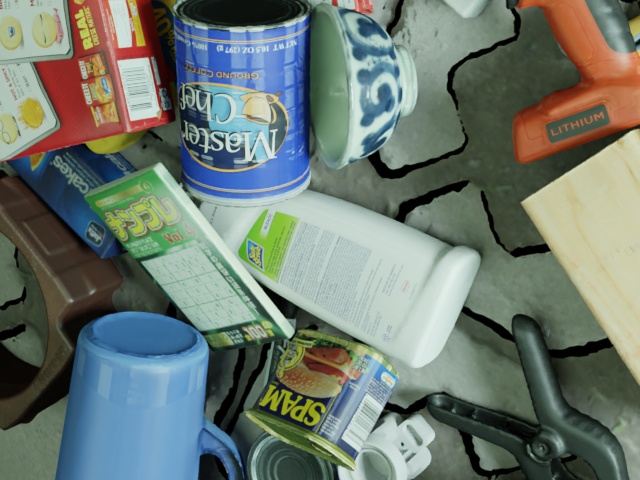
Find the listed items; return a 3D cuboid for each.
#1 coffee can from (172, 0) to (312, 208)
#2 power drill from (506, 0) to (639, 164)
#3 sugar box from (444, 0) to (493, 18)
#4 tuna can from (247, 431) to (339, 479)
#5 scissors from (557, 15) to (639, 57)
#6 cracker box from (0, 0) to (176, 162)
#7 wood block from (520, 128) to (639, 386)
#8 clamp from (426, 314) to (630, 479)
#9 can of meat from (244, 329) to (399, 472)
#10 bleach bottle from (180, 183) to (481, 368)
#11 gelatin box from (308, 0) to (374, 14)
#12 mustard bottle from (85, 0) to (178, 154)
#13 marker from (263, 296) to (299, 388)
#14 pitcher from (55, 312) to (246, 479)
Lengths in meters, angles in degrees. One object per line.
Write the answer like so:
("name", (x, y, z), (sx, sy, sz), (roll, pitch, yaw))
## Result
("coffee can", (-0.058, -0.109, 0.810), (0.103, 0.102, 0.140), (14, 121, 24))
("power drill", (0.134, -0.150, 0.714), (0.185, 0.057, 0.187), (-17, 104, 28))
("sugar box", (0.076, -0.252, 0.771), (0.176, 0.048, 0.093), (45, 115, 8))
("tuna can", (-0.018, 0.194, 0.902), (0.086, 0.033, 0.086), (5, 101, 26))
("scissors", (0.260, -0.152, 0.713), (0.202, 0.016, 0.096), (-18, 93, 28))
("cracker box", (-0.228, -0.151, 0.847), (0.214, 0.072, 0.164), (-8, 98, 32))
("wood block", (0.237, 0.034, 0.715), (0.090, 0.090, 0.206), (-35, 82, 26))
("clamp", (0.161, 0.150, 0.803), (0.171, 0.039, 0.120), (54, 131, 5))
("can of meat", (0.003, 0.122, 0.835), (0.102, 0.057, 0.084), (12, 65, 48))
("bleach bottle", (-0.006, 0.001, 0.847), (0.251, 0.068, 0.103), (28, 107, 22))
("gelatin box", (-0.005, -0.205, 0.827), (0.089, 0.030, 0.073), (-5, 97, 30))
("mustard bottle", (-0.131, -0.152, 0.884), (0.192, 0.058, 0.096), (-26, 84, 27))
("marker", (-0.033, 0.094, 0.900), (0.020, 0.020, 0.121), (17, 106, 23))
("pitcher", (-0.152, 0.191, 0.913), (0.145, 0.148, 0.243), (24, 112, 37))
